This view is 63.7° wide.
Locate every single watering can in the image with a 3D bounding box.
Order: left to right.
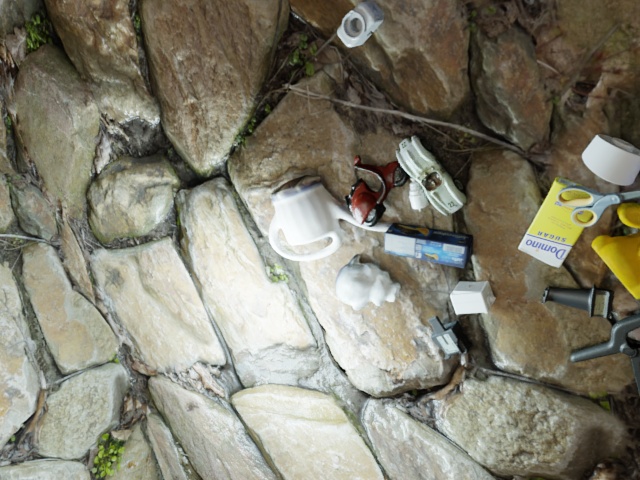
[{"bbox_3d":[0.004,-0.068,1.359,0.345,0.105,0.223,-17,99,24],"label":"watering can"}]

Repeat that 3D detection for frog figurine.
[{"bbox_3d":[0.123,0.127,1.354,0.161,0.123,0.136,33,109,31],"label":"frog figurine"}]
